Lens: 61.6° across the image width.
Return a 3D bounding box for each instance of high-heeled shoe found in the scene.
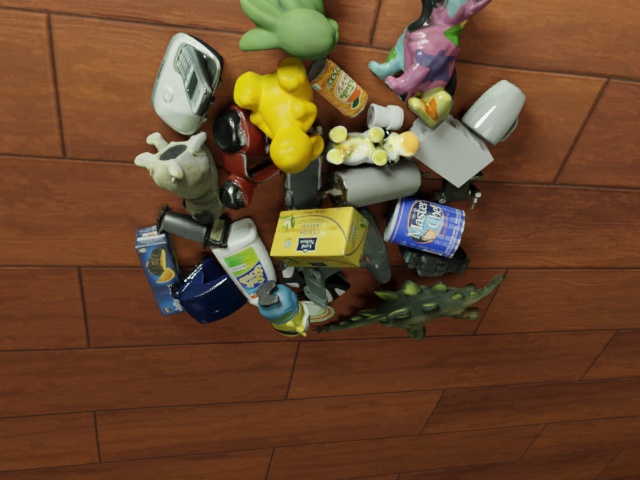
[{"bbox_3d":[-0.012,0.054,1.156,0.145,0.086,0.248,-13,138,-3],"label":"high-heeled shoe"}]

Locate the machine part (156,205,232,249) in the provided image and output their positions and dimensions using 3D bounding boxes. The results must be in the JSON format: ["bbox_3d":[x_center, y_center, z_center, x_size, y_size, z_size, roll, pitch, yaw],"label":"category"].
[{"bbox_3d":[-0.243,-0.028,1.038,0.139,0.084,0.039,11,151,-13],"label":"machine part"}]

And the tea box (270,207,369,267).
[{"bbox_3d":[-0.002,-0.003,1.013,0.170,0.098,0.068,-3,155,33],"label":"tea box"}]

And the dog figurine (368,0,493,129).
[{"bbox_3d":[0.203,-0.318,0.887,0.191,0.109,0.219,33,112,-33],"label":"dog figurine"}]

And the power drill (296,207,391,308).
[{"bbox_3d":[0.060,0.053,1.134,0.207,0.086,0.231,-32,128,-19],"label":"power drill"}]

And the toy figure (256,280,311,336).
[{"bbox_3d":[-0.082,0.146,1.143,0.089,0.082,0.180,2,154,27],"label":"toy figure"}]

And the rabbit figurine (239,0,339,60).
[{"bbox_3d":[-0.037,-0.320,0.776,0.159,0.170,0.121,-4,129,-13],"label":"rabbit figurine"}]

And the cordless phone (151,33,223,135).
[{"bbox_3d":[-0.195,-0.213,0.816,0.088,0.184,0.146,14,124,-30],"label":"cordless phone"}]

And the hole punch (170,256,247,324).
[{"bbox_3d":[-0.225,0.114,1.108,0.116,0.092,0.142,-47,146,-16],"label":"hole punch"}]

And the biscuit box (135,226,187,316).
[{"bbox_3d":[-0.319,0.066,1.098,0.063,0.059,0.202,-11,131,-6],"label":"biscuit box"}]

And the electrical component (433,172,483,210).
[{"bbox_3d":[0.291,-0.102,1.129,0.102,0.045,0.078,-5,132,-11],"label":"electrical component"}]

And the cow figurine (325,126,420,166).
[{"bbox_3d":[0.093,-0.166,0.983,0.167,0.098,0.068,0,93,-3],"label":"cow figurine"}]

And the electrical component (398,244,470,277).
[{"bbox_3d":[0.243,0.025,1.176,0.134,0.115,0.058,0,127,-17],"label":"electrical component"}]

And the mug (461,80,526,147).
[{"bbox_3d":[0.338,-0.236,1.009,0.109,0.081,0.107,25,112,-32],"label":"mug"}]

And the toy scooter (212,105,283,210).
[{"bbox_3d":[-0.119,-0.150,0.953,0.135,0.075,0.183,-21,122,-41],"label":"toy scooter"}]

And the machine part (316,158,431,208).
[{"bbox_3d":[0.104,-0.108,1.027,0.243,0.079,0.079,-15,133,-24],"label":"machine part"}]

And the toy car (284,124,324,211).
[{"bbox_3d":[-0.032,-0.132,1.014,0.074,0.056,0.201,-2,129,-5],"label":"toy car"}]

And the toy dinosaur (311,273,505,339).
[{"bbox_3d":[0.203,0.161,1.259,0.472,0.105,0.198,-26,148,30],"label":"toy dinosaur"}]

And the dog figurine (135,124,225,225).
[{"bbox_3d":[-0.216,-0.088,0.930,0.121,0.172,0.190,-13,125,10],"label":"dog figurine"}]

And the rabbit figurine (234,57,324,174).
[{"bbox_3d":[-0.057,-0.176,0.866,0.122,0.173,0.162,-16,154,6],"label":"rabbit figurine"}]
